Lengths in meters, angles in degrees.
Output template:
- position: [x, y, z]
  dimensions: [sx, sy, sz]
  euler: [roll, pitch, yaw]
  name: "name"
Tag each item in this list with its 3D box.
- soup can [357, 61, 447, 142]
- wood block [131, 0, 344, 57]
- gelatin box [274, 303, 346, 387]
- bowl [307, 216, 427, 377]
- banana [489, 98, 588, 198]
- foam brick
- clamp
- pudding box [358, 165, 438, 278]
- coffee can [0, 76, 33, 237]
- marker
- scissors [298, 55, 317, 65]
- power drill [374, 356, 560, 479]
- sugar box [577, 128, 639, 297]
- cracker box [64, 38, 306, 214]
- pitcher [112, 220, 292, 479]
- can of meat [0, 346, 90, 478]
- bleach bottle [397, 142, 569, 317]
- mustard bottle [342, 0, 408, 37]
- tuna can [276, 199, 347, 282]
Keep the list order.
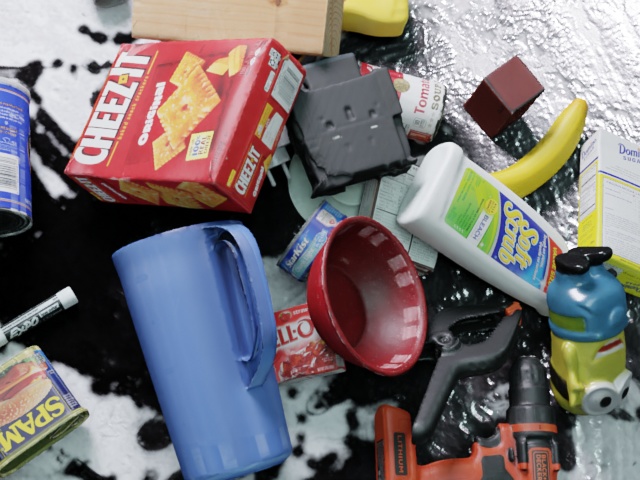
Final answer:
- position: [0.081, -0.151, 1.173]
  dimensions: [0.102, 0.068, 0.068]
  euler: [14, 72, -5]
  name: "soup can"
- position: [-0.084, -0.247, 1.124]
  dimensions: [0.206, 0.090, 0.091]
  euler: [8, 101, 11]
  name: "wood block"
- position: [-0.024, 0.106, 1.082]
  dimensions: [0.089, 0.030, 0.073]
  euler: [-16, 76, 21]
  name: "gelatin box"
- position: [0.037, 0.061, 1.054]
  dimensions: [0.161, 0.055, 0.162]
  euler: [24, 56, -42]
  name: "bowl"
- position: [0.231, -0.088, 1.183]
  dimensions: [0.197, 0.037, 0.069]
  euler: [-29, 117, -21]
  name: "banana"
- position: [0.204, -0.158, 1.188]
  dimensions: [0.051, 0.078, 0.053]
  euler: [-36, 84, -17]
  name: "foam brick"
- position: [0.118, 0.112, 1.098]
  dimensions: [0.209, 0.036, 0.165]
  euler: [-29, 43, -29]
  name: "clamp"
- position: [0.088, -0.027, 1.142]
  dimensions: [0.090, 0.039, 0.113]
  euler: [20, 69, -20]
  name: "pudding box"
- position: [-0.342, -0.082, 1.073]
  dimensions: [0.102, 0.103, 0.140]
  euler: [-3, 74, -9]
  name: "coffee can"
- position: [-0.301, 0.086, 1.073]
  dimensions: [0.121, 0.020, 0.020]
  euler: [-32, 81, -16]
  name: "marker"
- position: [-0.039, -0.145, 1.181]
  dimensions: [0.096, 0.016, 0.201]
  euler: [26, 72, 0]
  name: "scissors"
- position: [0.151, 0.206, 1.084]
  dimensions: [0.187, 0.057, 0.184]
  euler: [2, 70, -7]
  name: "power drill"
- position: [0.328, -0.030, 1.156]
  dimensions: [0.093, 0.048, 0.176]
  euler: [22, 51, -13]
  name: "sugar box"
- position: [-0.138, -0.118, 1.068]
  dimensions: [0.214, 0.072, 0.164]
  euler: [6, 67, 36]
  name: "cracker box"
- position: [-0.102, 0.106, 1.028]
  dimensions: [0.145, 0.149, 0.243]
  euler: [-17, 82, 0]
  name: "pitcher"
- position: [-0.289, 0.165, 1.033]
  dimensions: [0.102, 0.057, 0.084]
  euler: [-35, 79, -17]
  name: "can of meat"
- position: [0.207, 0.004, 1.128]
  dimensions: [0.250, 0.068, 0.102]
  euler: [31, 76, -16]
  name: "bleach bottle"
- position: [-0.001, -0.276, 1.198]
  dimensions: [0.191, 0.058, 0.096]
  euler: [-2, 68, -11]
  name: "mustard bottle"
- position: [-0.007, 0.001, 1.106]
  dimensions: [0.034, 0.086, 0.086]
  euler: [36, 72, 1]
  name: "tuna can"
